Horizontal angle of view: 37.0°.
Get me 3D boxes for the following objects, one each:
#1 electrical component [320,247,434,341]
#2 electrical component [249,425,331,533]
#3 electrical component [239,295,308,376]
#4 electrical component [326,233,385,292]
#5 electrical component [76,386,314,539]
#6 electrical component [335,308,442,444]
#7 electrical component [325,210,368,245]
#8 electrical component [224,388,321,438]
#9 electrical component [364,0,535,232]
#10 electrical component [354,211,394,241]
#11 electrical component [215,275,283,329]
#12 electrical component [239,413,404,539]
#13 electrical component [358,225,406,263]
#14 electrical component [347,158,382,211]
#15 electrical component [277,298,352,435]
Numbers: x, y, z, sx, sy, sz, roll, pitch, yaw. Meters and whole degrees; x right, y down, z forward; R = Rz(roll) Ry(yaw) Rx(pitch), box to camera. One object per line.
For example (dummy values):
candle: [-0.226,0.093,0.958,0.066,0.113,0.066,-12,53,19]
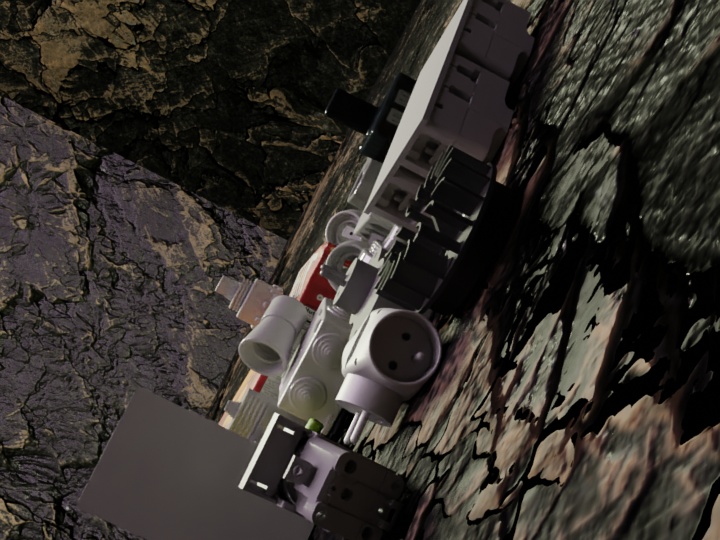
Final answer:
electrical component: [0.006,0.015,0.751,0.052,0.074,0.138,-62,6,10]
electrical component: [-0.030,0.119,0.628,0.040,0.078,0.040,-53,-4,-5]
electrical component: [-0.071,0.053,0.920,0.044,0.044,0.065,-57,4,45]
electrical component: [0.000,0.000,0.917,0.066,0.048,0.055,-68,-21,4]
electrical component: [-0.108,0.154,0.748,0.089,0.150,0.062,-65,7,-14]
electrical component: [0.010,0.067,0.637,0.079,0.043,0.077,-64,6,-16]
electrical component: [-0.003,-0.032,1.047,0.048,0.066,0.055,-63,-27,4]
electrical component: [-0.077,0.132,0.908,0.043,0.081,0.043,-62,6,12]
electrical component: [0.074,-0.123,0.831,0.105,0.060,0.186,-56,9,47]
electrical component: [0.036,-0.061,0.943,0.076,0.047,0.066,-65,6,-15]
electrical component: [-0.108,0.027,1.033,0.048,0.062,0.048,-61,5,9]
electrical component: [-0.014,0.110,0.550,0.064,0.081,0.042,12,74,60]
electrical component: [0.021,-0.006,0.859,0.062,0.043,0.043,-61,6,10]
electrical component: [0.036,-0.096,1.031,0.095,0.059,0.054,-64,6,-12]
electrical component: [-0.029,0.076,0.893,0.099,0.048,0.099,-62,6,9]
